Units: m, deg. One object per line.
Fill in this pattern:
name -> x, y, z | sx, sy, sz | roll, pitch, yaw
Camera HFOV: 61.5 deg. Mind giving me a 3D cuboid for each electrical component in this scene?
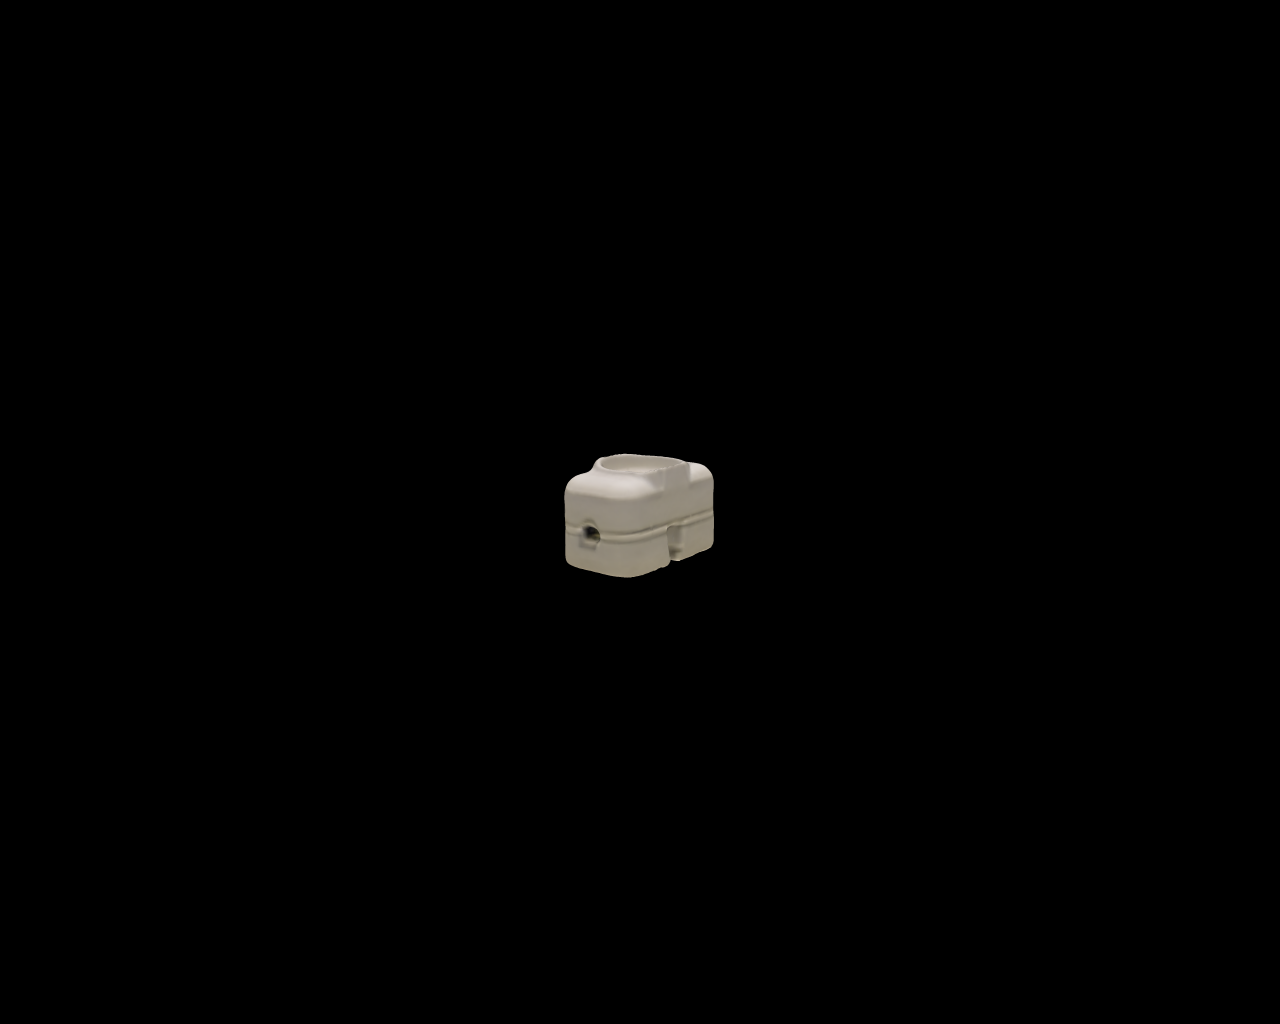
electrical component -> 0.001, -0.003, 0.650 | 0.054, 0.059, 0.095 | 11, 17, 38
